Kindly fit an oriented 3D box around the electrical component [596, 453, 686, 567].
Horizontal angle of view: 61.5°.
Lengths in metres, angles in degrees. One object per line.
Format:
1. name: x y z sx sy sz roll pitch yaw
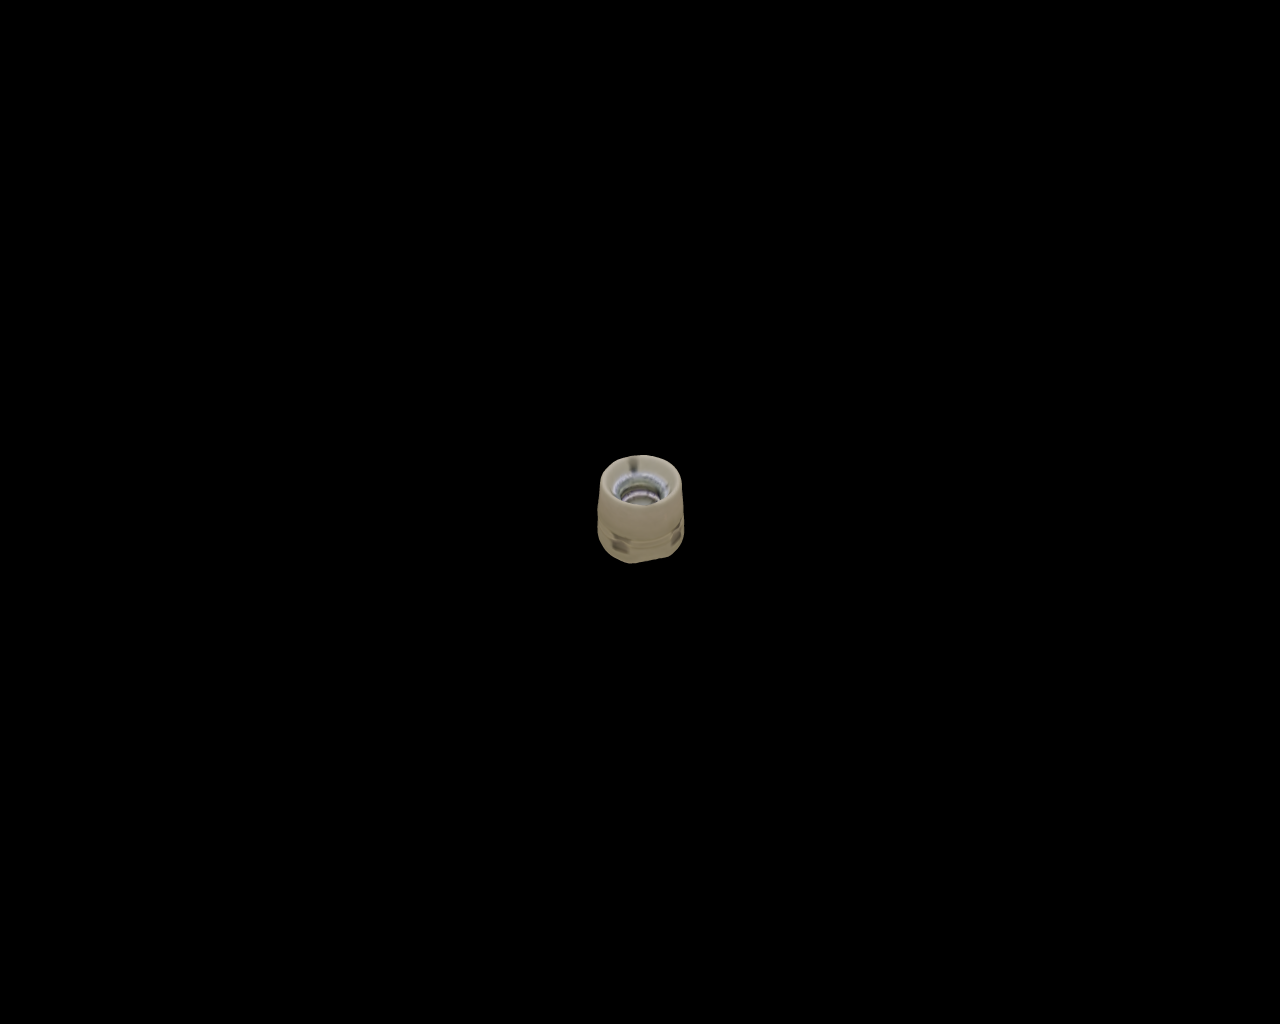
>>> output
1. electrical component: 0.001 -0.003 0.650 0.055 0.047 0.055 0 44 0
